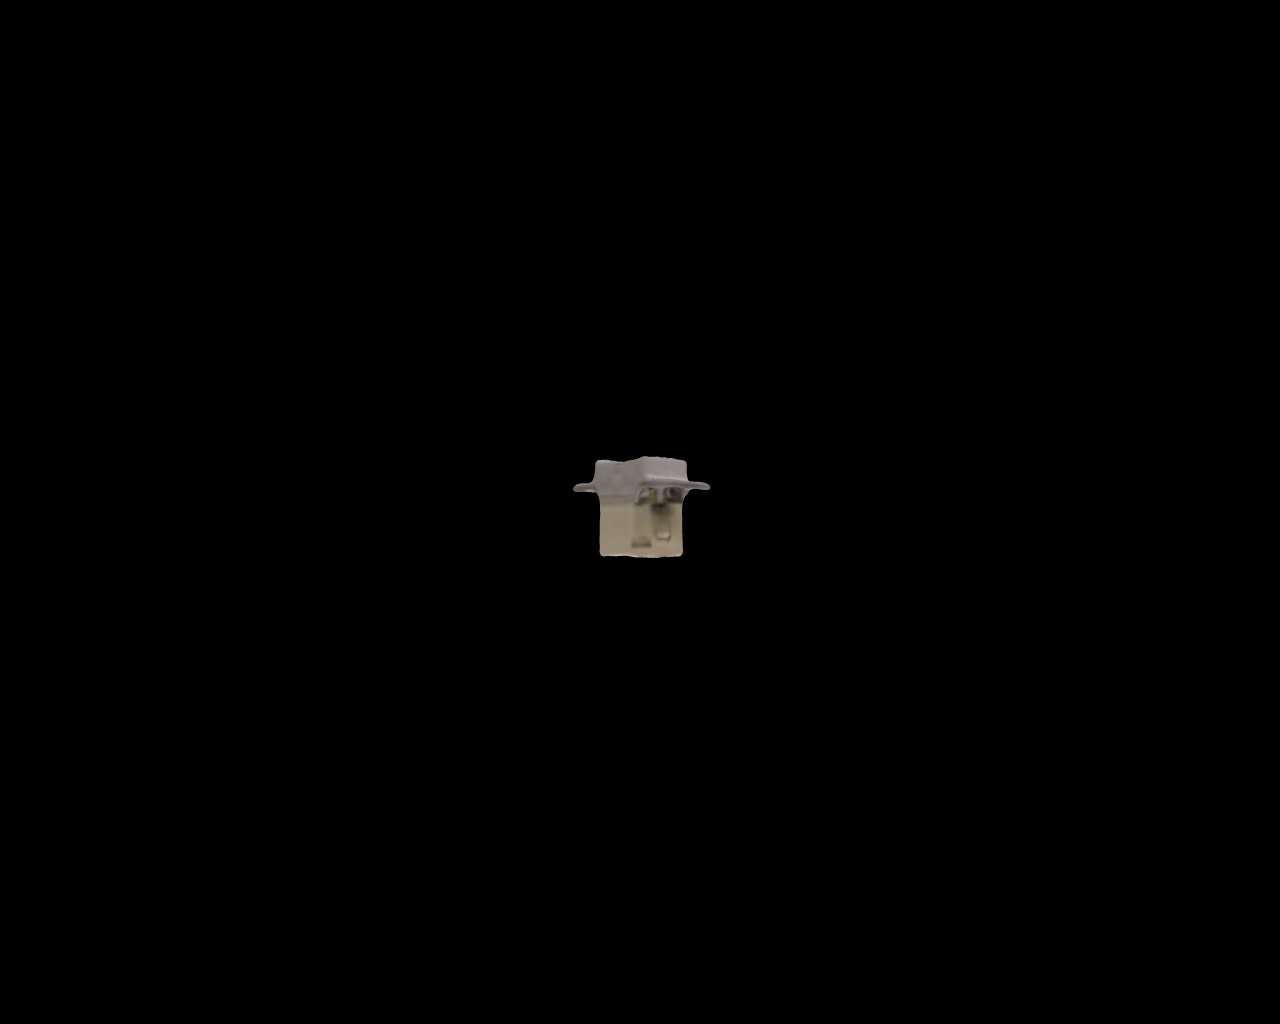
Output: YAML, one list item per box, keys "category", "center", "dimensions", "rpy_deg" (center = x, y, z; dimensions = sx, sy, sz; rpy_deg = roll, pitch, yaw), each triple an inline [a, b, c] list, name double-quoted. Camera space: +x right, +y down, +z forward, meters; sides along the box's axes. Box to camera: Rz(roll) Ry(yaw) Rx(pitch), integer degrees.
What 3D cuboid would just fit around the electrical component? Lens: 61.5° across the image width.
- category: "electrical component"
  center: [0.001, -0.003, 0.650]
  dimensions: [0.042, 0.063, 0.081]
  rpy_deg: [2, -3, -43]
